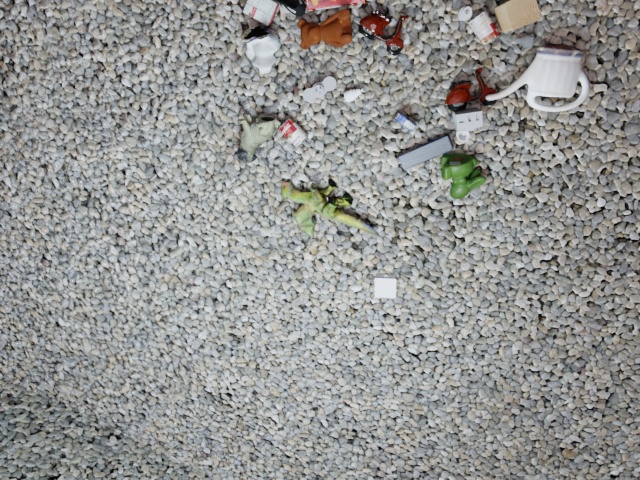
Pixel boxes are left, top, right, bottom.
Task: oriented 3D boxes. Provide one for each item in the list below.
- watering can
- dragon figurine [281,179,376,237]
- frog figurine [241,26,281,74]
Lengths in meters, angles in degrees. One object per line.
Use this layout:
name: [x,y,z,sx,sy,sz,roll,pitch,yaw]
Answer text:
watering can: [0.758,-0.557,1.763,0.348,0.105,0.221,5,109,0]
dragon figurine: [0.006,-0.104,2.075,0.409,0.124,0.238,44,128,-4]
frog figurine: [-0.207,-0.705,1.910,0.137,0.125,0.156,-20,141,8]
